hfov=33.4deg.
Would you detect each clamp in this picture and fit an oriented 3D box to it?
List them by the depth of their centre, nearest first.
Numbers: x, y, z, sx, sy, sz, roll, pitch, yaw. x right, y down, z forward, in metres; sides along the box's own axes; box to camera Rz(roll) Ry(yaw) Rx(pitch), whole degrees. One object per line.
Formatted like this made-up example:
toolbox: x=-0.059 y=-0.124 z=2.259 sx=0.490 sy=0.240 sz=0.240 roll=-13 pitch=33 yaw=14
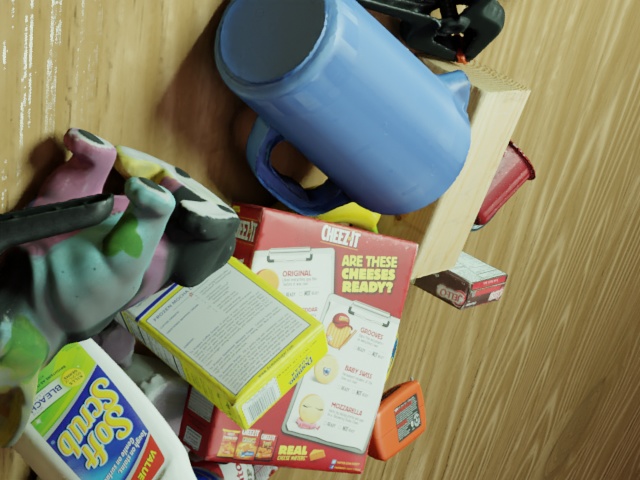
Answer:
clamp: x=-0.214 y=-0.006 z=0.658 sx=0.171 sy=0.120 sz=0.039 roll=-51 pitch=-172 yaw=9
clamp: x=0.121 y=-0.203 z=0.928 sx=0.209 sy=0.165 sz=0.036 roll=26 pitch=57 yaw=-67

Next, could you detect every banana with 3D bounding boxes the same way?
banana: x=-0.003 y=-0.017 z=0.996 sx=0.197 sy=0.037 sz=0.069 roll=-8 pitch=104 yaw=-43

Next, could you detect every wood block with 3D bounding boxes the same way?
wood block: x=0.117 y=-0.076 z=1.075 sx=0.090 sy=0.091 sz=0.206 roll=-12 pitch=130 yaw=-50

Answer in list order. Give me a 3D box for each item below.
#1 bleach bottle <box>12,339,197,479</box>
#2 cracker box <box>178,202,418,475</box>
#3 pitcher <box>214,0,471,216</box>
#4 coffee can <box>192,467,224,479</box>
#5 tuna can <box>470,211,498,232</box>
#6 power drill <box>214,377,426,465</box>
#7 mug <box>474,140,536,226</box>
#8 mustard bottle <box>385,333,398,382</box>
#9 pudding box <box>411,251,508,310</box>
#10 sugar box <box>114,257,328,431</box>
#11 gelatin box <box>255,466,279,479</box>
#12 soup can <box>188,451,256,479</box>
bleach bottle: x=-0.142 y=0.153 z=0.764 sx=0.102 sy=0.251 sz=0.068 roll=-39 pitch=147 yaw=-26
cracker box: x=-0.019 y=0.087 z=0.928 sx=0.163 sy=0.072 sz=0.214 roll=13 pitch=91 yaw=-32
pitcher: x=0.013 y=-0.110 z=0.861 sx=0.242 sy=0.145 sz=0.149 roll=32 pitch=68 yaw=-57
coffee can: x=-0.144 y=0.253 z=0.889 sx=0.140 sy=0.103 sz=0.103 roll=-2 pitch=122 yaw=-55
tuna can: x=0.185 y=-0.053 z=1.254 sx=0.086 sy=0.034 sz=0.086 roll=-36 pitch=146 yaw=-30
power drill: x=-0.003 y=0.182 z=1.075 sx=0.184 sy=0.188 sz=0.057 roll=-25 pitch=109 yaw=-54
mug: x=0.174 y=-0.072 z=1.155 sx=0.081 sy=0.093 sz=0.117 roll=-46 pitch=173 yaw=-6
mustard bottle: x=0.049 y=0.122 z=1.210 sx=0.096 sy=0.058 sz=0.192 roll=-35 pitch=146 yaw=-33
pudding box: x=0.141 y=0.035 z=1.199 sx=0.089 sy=0.114 sz=0.039 roll=-6 pitch=121 yaw=-53
sugar box: x=-0.088 y=0.058 z=0.822 sx=0.093 sy=0.176 sz=0.048 roll=-41 pitch=146 yaw=-23
gelatin box: x=-0.077 y=0.244 z=1.180 sx=0.089 sy=0.030 sz=0.073 roll=-43 pitch=147 yaw=-21
soup can: x=-0.121 y=0.246 z=1.078 sx=0.102 sy=0.069 sz=0.068 roll=-3 pitch=123 yaw=-55
